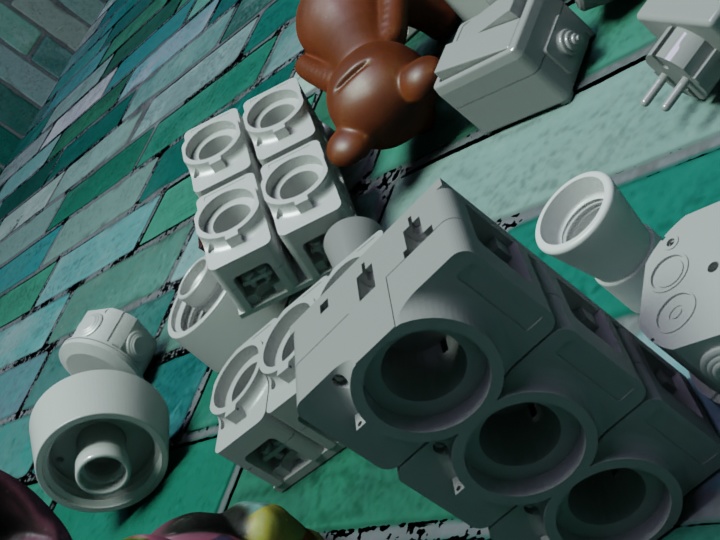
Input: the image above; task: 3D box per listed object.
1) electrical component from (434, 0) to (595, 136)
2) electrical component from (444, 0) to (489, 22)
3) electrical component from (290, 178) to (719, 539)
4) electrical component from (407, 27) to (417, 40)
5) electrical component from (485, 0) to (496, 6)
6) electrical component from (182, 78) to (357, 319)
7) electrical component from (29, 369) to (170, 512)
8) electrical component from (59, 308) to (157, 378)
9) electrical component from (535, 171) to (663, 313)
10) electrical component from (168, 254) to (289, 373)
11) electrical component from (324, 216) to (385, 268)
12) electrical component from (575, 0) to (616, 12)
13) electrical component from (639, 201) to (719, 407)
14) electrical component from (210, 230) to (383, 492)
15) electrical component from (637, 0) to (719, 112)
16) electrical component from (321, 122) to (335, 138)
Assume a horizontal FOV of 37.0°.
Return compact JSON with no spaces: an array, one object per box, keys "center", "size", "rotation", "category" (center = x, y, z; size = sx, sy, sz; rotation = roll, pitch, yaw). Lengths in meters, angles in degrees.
[{"center":[0.101,-0.139,0.695],"size":[0.096,0.061,0.061],"rotation":[-17,44,53],"category":"electrical component"},{"center":[0.100,-0.248,0.835],"size":[0.108,0.060,0.108],"rotation":[-41,28,27],"category":"electrical component"},{"center":[0.058,0.050,0.420],"size":[0.089,0.150,0.061],"rotation":[-45,25,20],"category":"electrical component"},{"center":[0.037,-0.248,0.963],"size":[0.083,0.047,0.075],"rotation":[-37,30,33],"category":"electrical component"},{"center":[0.115,-0.206,0.766],"size":[0.047,0.055,0.055],"rotation":[-39,29,23],"category":"electrical component"},{"center":[-0.070,-0.064,0.823],"size":[0.105,0.060,0.186],"rotation":[-26,40,5],"category":"electrical component"},{"center":[-0.198,0.137,0.825],"size":[0.108,0.108,0.060],"rotation":[-47,31,15],"category":"electrical component"},{"center":[-0.231,0.076,0.989],"size":[0.080,0.080,0.051],"rotation":[-28,30,44],"category":"electrical component"},{"center":[0.118,-0.009,0.492],"size":[0.044,0.065,0.044],"rotation":[-40,29,27],"category":"electrical component"},{"center":[-0.111,0.021,0.866],"size":[0.108,0.060,0.108],"rotation":[-40,28,27],"category":"electrical component"},{"center":[0.000,0.000,0.722],"size":[0.044,0.044,0.065],"rotation":[-43,32,24],"category":"electrical component"},{"center":[0.164,-0.223,0.705],"size":[0.074,0.052,0.138],"rotation":[-18,35,10],"category":"electrical component"},{"center":[0.153,0.012,0.420],"size":[0.080,0.051,0.080],"rotation":[-41,28,27],"category":"electrical component"},{"center":[-0.022,0.055,0.663],"size":[0.150,0.062,0.089],"rotation":[-39,28,29],"category":"electrical component"},{"center":[0.173,-0.114,0.550],"size":[0.076,0.047,0.066],"rotation":[-54,25,2],"category":"electrical component"},{"center":[-0.045,-0.097,0.923],"size":[0.062,0.043,0.043],"rotation":[-55,25,-4],"category":"electrical component"}]
